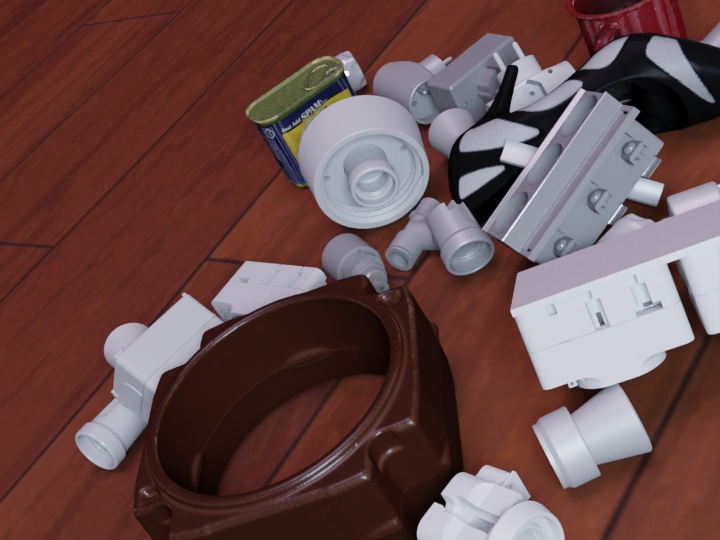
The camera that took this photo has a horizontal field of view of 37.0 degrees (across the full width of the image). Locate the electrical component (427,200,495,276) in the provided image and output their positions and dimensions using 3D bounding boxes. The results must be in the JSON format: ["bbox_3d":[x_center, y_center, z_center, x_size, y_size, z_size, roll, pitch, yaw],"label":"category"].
[{"bbox_3d":[0.075,-0.025,0.818,0.040,0.040,0.046,-28,52,3],"label":"electrical component"}]

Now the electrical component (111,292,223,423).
[{"bbox_3d":[-0.136,0.070,0.828,0.061,0.061,0.096,37,55,11],"label":"electrical component"}]

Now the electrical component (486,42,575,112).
[{"bbox_3d":[0.143,-0.157,0.923,0.077,0.079,0.043,-29,-6,2],"label":"electrical component"}]

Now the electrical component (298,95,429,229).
[{"bbox_3d":[0.006,-0.085,0.904,0.108,0.108,0.060,-26,39,6],"label":"electrical component"}]

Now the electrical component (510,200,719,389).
[{"bbox_3d":[0.190,0.008,0.641,0.186,0.060,0.105,-21,7,14],"label":"electrical component"}]

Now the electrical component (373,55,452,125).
[{"bbox_3d":[0.063,-0.182,1.042,0.079,0.043,0.077,-36,34,-10],"label":"electrical component"}]

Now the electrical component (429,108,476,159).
[{"bbox_3d":[0.090,-0.105,0.924,0.044,0.044,0.065,-29,38,1],"label":"electrical component"}]

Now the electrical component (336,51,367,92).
[{"bbox_3d":[-0.028,-0.199,1.134,0.062,0.043,0.043,-30,33,2],"label":"electrical component"}]

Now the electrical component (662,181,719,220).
[{"bbox_3d":[0.243,-0.041,0.721,0.078,0.040,0.040,-20,35,15],"label":"electrical component"}]

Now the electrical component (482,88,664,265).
[{"bbox_3d":[0.151,-0.058,0.755,0.121,0.063,0.078,-55,17,4],"label":"electrical component"}]

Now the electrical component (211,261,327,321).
[{"bbox_3d":[-0.067,0.032,0.852,0.089,0.050,0.055,5,47,41],"label":"electrical component"}]

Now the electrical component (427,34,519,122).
[{"bbox_3d":[0.120,-0.170,0.979,0.083,0.047,0.076,-41,34,-17],"label":"electrical component"}]

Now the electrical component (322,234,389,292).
[{"bbox_3d":[0.000,0.000,0.852,0.040,0.040,0.078,-36,34,-9],"label":"electrical component"}]

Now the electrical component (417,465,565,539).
[{"bbox_3d":[0.073,0.148,0.586,0.057,0.058,0.078,11,51,49],"label":"electrical component"}]

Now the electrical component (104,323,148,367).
[{"bbox_3d":[-0.183,0.075,0.889,0.045,0.045,0.055,-37,35,-10],"label":"electrical component"}]

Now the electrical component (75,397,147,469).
[{"bbox_3d":[-0.191,0.125,0.836,0.040,0.040,0.046,0,38,38],"label":"electrical component"}]

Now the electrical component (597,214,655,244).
[{"bbox_3d":[0.175,-0.004,0.722,0.062,0.043,0.043,-43,36,-17],"label":"electrical component"}]

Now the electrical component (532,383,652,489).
[{"bbox_3d":[0.133,0.096,0.621,0.055,0.045,0.045,-27,33,5],"label":"electrical component"}]

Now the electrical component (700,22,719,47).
[{"bbox_3d":[0.285,-0.171,0.862,0.065,0.044,0.044,-37,34,-1],"label":"electrical component"}]
